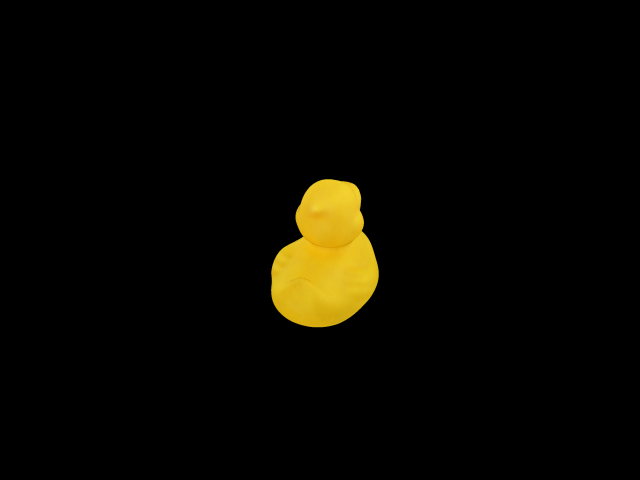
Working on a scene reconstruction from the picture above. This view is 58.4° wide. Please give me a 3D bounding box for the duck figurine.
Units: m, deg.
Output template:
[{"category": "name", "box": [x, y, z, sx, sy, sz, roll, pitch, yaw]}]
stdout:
[{"category": "duck figurine", "box": [0.004, 0.001, 0.400, 0.077, 0.086, 0.105, 14, 42, 17]}]
